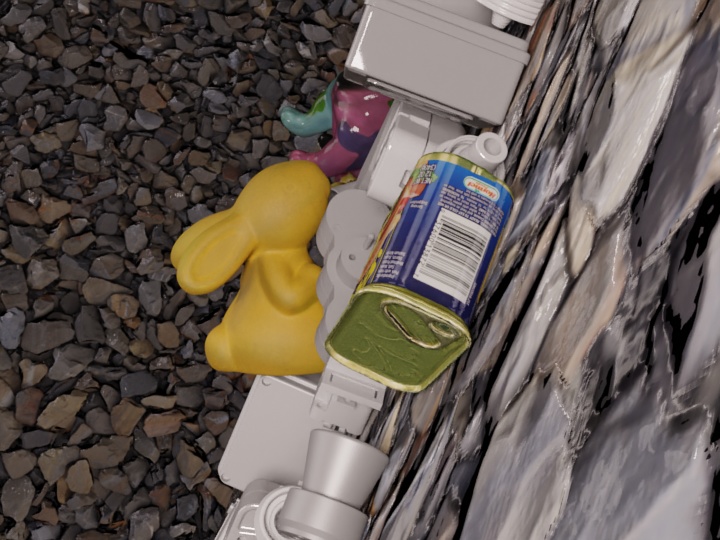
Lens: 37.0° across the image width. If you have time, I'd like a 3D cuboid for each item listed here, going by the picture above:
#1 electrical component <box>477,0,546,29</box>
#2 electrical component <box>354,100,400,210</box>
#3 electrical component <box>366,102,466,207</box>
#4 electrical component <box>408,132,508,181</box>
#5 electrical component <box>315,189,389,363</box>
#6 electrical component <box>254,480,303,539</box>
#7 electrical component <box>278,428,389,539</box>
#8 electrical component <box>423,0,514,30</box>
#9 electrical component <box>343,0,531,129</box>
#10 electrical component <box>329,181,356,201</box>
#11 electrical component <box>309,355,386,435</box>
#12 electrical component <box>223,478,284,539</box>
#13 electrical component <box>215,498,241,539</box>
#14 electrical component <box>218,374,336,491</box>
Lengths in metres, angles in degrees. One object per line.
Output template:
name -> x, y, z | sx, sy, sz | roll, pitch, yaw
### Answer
electrical component -> 0.108, -0.197, 0.704 | 0.043, 0.043, 0.081 | -74, 8, -62
electrical component -> 0.032, -0.071, 0.891 | 0.150, 0.062, 0.089 | 120, 172, -64
electrical component -> 0.044, -0.076, 0.761 | 0.095, 0.059, 0.053 | -76, 9, -65
electrical component -> 0.056, -0.050, 0.566 | 0.062, 0.048, 0.048 | -48, 19, 60
electrical component -> 0.000, 0.000, 0.793 | 0.073, 0.052, 0.138 | 119, 154, -59
electrical component -> -0.045, 0.167, 0.699 | 0.055, 0.048, 0.066 | 103, -173, -64
electrical component -> -0.014, 0.117, 0.562 | 0.045, 0.045, 0.055 | 123, 168, -71
electrical component -> 0.086, -0.235, 0.781 | 0.060, 0.108, 0.108 | -45, 21, 62
electrical component -> 0.047, -0.137, 0.714 | 0.108, 0.109, 0.056 | -103, 33, -84
electrical component -> 0.014, -0.046, 0.999 | 0.043, 0.077, 0.079 | -3, 102, 61
electrical component -> -0.005, 0.072, 0.723 | 0.081, 0.042, 0.063 | -73, 4, -62
electrical component -> -0.078, 0.214, 0.831 | 0.059, 0.054, 0.095 | -84, 17, -77
electrical component -> -0.096, 0.241, 0.923 | 0.096, 0.061, 0.061 | -62, 3, -20
electrical component -> -0.066, 0.139, 0.926 | 0.057, 0.078, 0.113 | -70, 4, -77
